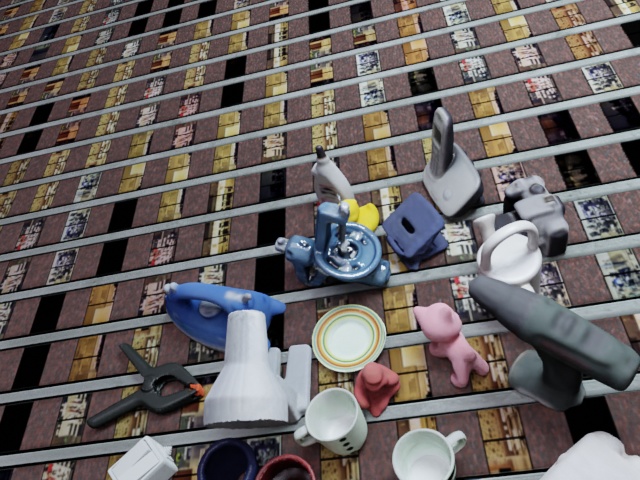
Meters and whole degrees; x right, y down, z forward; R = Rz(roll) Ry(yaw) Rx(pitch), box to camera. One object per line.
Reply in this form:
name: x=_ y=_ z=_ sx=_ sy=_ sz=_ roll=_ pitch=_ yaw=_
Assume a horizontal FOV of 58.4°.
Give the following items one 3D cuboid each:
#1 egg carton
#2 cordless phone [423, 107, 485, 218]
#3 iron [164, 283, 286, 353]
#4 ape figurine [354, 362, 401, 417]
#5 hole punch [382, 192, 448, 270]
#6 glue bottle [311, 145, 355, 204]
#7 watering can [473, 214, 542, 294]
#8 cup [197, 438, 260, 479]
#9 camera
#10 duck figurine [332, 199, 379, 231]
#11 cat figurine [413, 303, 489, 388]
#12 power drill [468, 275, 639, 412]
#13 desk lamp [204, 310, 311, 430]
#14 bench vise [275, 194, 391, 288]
egg carton: x=0.358 y=0.326 z=0.750 sx=0.150 sy=0.069 sz=0.107 roll=-39 pitch=52 yaw=-14
cordless phone: x=0.247 y=-0.147 z=1.082 sx=0.094 sy=0.185 sz=0.147 roll=-24 pitch=50 yaw=-1
iron: x=-0.202 y=0.120 z=1.044 sx=0.257 sy=0.142 sz=0.119 roll=7 pitch=55 yaw=22
ape figurine: x=0.086 y=0.224 z=0.902 sx=0.077 sy=0.092 sz=0.076 roll=-17 pitch=50 yaw=5
hole punch: x=0.174 y=-0.017 z=1.065 sx=0.101 sy=0.091 sz=0.108 roll=-29 pitch=50 yaw=-6
glue bottle: x=0.017 y=-0.126 z=1.148 sx=0.078 sy=0.173 sz=0.037 roll=10 pitch=57 yaw=25
watering can: x=0.297 y=0.033 z=0.918 sx=0.101 sy=0.194 sz=0.172 roll=-38 pitch=51 yaw=-13
cup: x=-0.123 y=0.367 z=0.855 sx=0.091 sy=0.095 sz=0.117 roll=-18 pitch=50 yaw=4
camera: x=0.353 y=-0.038 z=1.018 sx=0.136 sy=0.101 sz=0.143 roll=-18 pitch=50 yaw=4
duck figurine: x=0.064 y=-0.046 z=1.127 sx=0.104 sy=0.086 sz=0.077 roll=-33 pitch=50 yaw=-9
cat figurine: x=0.205 y=0.153 z=0.904 sx=0.067 sy=0.118 sz=0.127 roll=-32 pitch=50 yaw=-8
power drill: x=0.317 y=0.154 z=0.807 sx=0.228 sy=0.209 sz=0.076 roll=24 pitch=63 yaw=31
desk lamp: x=-0.093 y=0.216 z=0.886 sx=0.117 sy=0.214 sz=0.203 roll=-8 pitch=51 yaw=12
bench vise: x=0.009 y=0.013 z=1.009 sx=0.207 sy=0.220 sz=0.121 roll=-9 pitch=51 yaw=11
